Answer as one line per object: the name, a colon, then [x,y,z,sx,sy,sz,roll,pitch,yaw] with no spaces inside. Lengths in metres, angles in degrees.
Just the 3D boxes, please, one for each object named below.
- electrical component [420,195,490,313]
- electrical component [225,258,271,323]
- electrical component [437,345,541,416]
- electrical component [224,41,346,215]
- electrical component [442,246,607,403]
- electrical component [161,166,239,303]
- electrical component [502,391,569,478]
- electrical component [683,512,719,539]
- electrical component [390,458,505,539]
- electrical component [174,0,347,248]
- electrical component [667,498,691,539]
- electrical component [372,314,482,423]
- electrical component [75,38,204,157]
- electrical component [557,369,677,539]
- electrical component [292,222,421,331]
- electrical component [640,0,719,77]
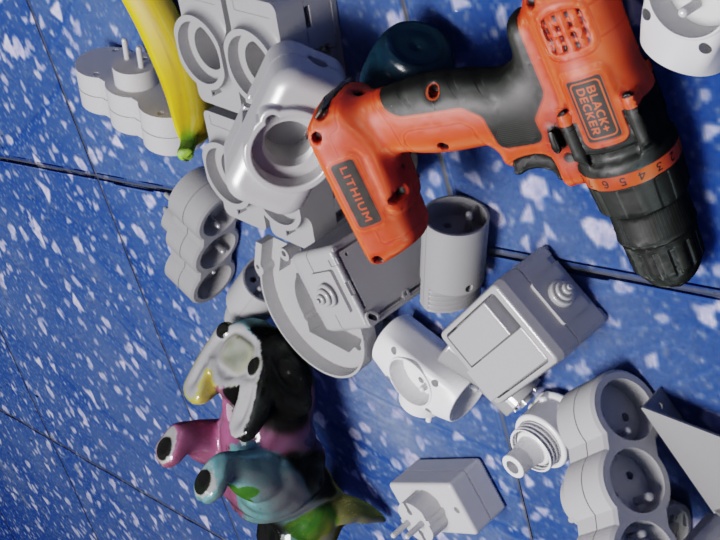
electrical component: [0.061,-0.004,0.712,0.043,0.043,0.081,32,140,32]
electrical component: [-0.093,0.024,0.932,0.043,0.043,0.081,52,147,6]
electrical component: [0.091,0.068,0.739,0.065,0.044,0.044,43,145,10]
electrical component: [-0.046,-0.086,0.673,0.095,0.054,0.059,-60,23,26]
electrical component: [0.102,0.035,0.677,0.061,0.061,0.096,51,146,8]
electrical component: [-0.148,-0.039,0.940,0.074,0.052,0.138,42,144,21]
electrical component: [0.121,0.115,0.721,0.048,0.062,0.048,32,140,32]
electrical component: [0.227,0.203,0.662,0.061,0.062,0.096,24,135,39]
electrical component: [0.056,0.190,0.855,0.083,0.076,0.047,-16,105,56]
electrical component: [-0.064,-0.114,0.762,0.105,0.060,0.186,24,135,39]
electrical component: [0.180,0.168,0.700,0.047,0.055,0.055,21,134,46]
electrical component: [0.049,0.084,0.802,0.077,0.044,0.079,37,142,26]
electrical component: [-0.184,-0.155,0.886,0.138,0.052,0.073,32,140,31]
electrical component: [0.149,0.138,0.665,0.074,0.052,0.138,136,137,-56]
electrical component: [0.000,0.000,0.745,0.061,0.096,0.061,-10,109,55]
electrical component: [0.145,-0.140,0.488,0.079,0.044,0.077,39,143,24]
